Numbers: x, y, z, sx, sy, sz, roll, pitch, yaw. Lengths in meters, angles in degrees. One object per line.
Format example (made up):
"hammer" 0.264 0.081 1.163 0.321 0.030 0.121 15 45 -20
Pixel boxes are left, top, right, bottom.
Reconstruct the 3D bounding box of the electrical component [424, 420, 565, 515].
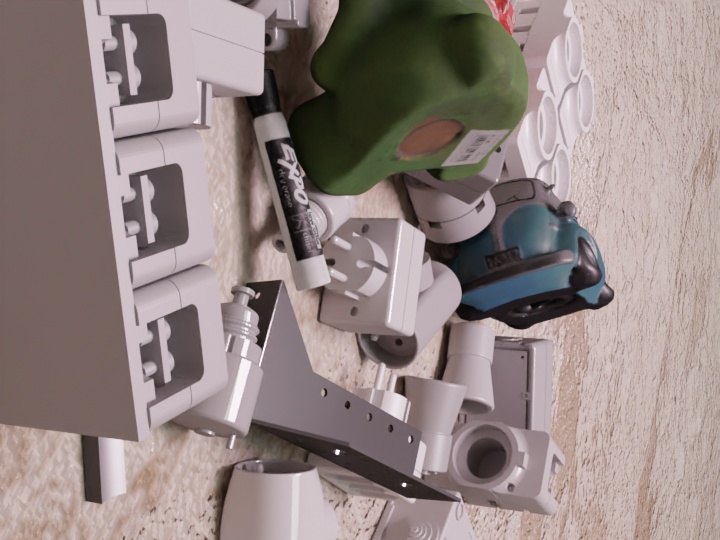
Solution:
"electrical component" 0.099 0.145 0.797 0.055 0.089 0.050 49 49 -53

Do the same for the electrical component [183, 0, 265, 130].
"electrical component" -0.083 -0.081 0.471 0.083 0.047 0.075 0 91 -63

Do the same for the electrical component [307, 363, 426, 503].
"electrical component" 0.009 0.096 0.665 0.065 0.047 0.076 47 51 -54

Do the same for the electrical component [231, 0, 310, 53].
"electrical component" -0.053 -0.142 0.530 0.055 0.048 0.066 -24 113 -69

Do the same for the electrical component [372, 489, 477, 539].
"electrical component" 0.045 0.207 0.741 0.099 0.048 0.099 -62 143 -41

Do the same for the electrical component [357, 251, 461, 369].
"electrical component" 0.031 0.012 0.705 0.077 0.043 0.079 -44 129 -53

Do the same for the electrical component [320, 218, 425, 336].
"electrical component" 0.000 0.000 0.640 0.077 0.047 0.065 27 68 -61

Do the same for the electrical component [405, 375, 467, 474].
"electrical component" 0.048 0.109 0.751 0.044 0.044 0.065 19 80 -62

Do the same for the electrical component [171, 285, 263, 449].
"electrical component" -0.066 0.045 0.521 0.040 0.040 0.078 46 51 -55

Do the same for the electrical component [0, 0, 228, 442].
"electrical component" -0.104 -0.023 0.388 0.062 0.089 0.150 -27 115 -60

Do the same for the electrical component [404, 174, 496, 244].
"electrical component" 0.061 -0.054 0.750 0.047 0.055 0.055 63 39 -37

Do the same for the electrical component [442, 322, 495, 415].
"electrical component" 0.083 0.072 0.815 0.044 0.044 0.065 47 47 -54

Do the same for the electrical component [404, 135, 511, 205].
"electrical component" 0.058 -0.091 0.677 0.083 0.076 0.047 25 61 -14

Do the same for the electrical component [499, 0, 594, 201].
"electrical component" 0.145 -0.131 0.900 0.186 0.060 0.105 -66 146 -36

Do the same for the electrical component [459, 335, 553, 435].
"electrical component" 0.119 0.102 0.864 0.061 0.062 0.096 -2 94 -63

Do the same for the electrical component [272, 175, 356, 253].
"electrical component" -0.029 -0.030 0.596 0.061 0.035 0.035 -50 135 -46

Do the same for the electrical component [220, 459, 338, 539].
"electrical component" -0.037 0.141 0.581 0.079 0.043 0.077 1 91 -63
